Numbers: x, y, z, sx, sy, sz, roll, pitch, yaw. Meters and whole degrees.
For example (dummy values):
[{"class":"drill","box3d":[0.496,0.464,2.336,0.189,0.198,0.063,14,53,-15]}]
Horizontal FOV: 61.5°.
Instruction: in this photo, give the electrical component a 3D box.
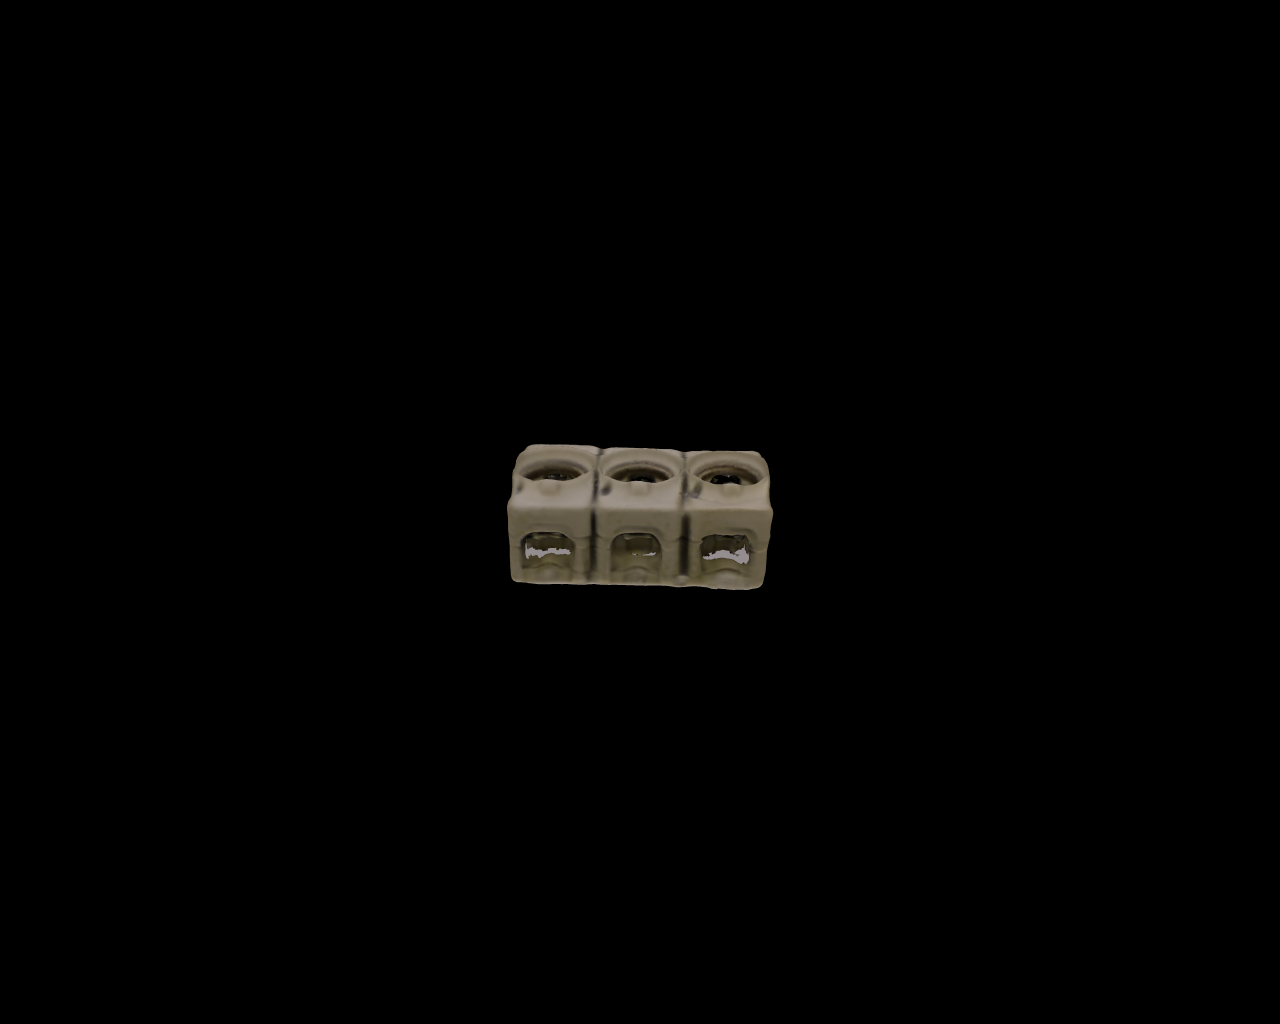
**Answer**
[{"class":"electrical component","box3d":[0.001,-0.003,0.650,0.150,0.061,0.090,1,28,2]}]
